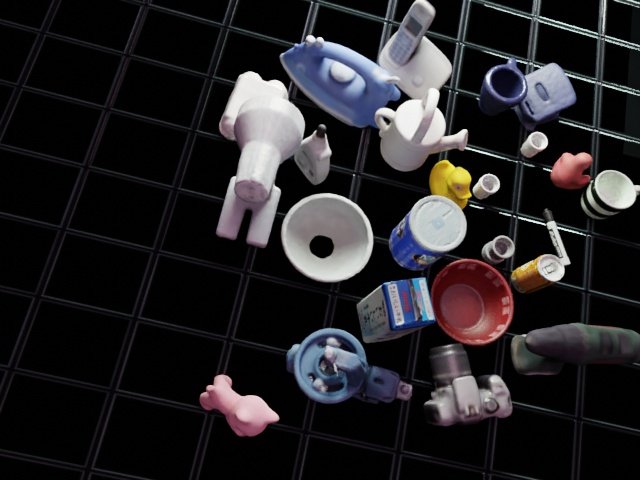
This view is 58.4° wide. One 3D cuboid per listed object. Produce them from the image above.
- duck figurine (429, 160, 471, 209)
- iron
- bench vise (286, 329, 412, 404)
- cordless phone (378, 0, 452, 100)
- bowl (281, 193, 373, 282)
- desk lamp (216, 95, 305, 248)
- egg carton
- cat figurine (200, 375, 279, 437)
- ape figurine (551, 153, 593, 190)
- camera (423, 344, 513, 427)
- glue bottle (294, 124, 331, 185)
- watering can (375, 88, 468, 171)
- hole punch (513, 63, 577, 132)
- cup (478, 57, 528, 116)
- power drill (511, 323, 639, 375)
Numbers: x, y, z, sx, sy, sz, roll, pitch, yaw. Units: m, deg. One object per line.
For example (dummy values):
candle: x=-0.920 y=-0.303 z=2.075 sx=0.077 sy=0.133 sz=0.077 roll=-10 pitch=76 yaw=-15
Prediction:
duck figurine: x=0.264 y=-0.115 z=1.124 sx=0.077 sy=0.086 sz=0.104 roll=-18 pitch=77 yaw=-14
iron: x=0.038 y=-0.332 z=1.122 sx=0.258 sy=0.141 sz=0.119 roll=29 pitch=71 yaw=0
bench vise: x=0.055 y=0.201 z=0.924 sx=0.207 sy=0.219 sz=0.121 roll=2 pitch=73 yaw=-8
cordless phone: x=0.205 y=-0.377 z=1.140 sx=0.147 sy=0.185 sz=0.094 roll=42 pitch=72 yaw=5
bowl: x=0.010 y=0.004 z=1.052 sx=0.167 sy=0.074 sz=0.167 roll=3 pitch=73 yaw=-9
desk lamp: x=-0.106 y=-0.116 z=0.996 sx=0.118 sy=0.213 sz=0.203 roll=13 pitch=72 yaw=-5
egg carton: x=-0.126 y=-0.250 z=1.108 sx=0.107 sy=0.069 sz=0.150 roll=18 pitch=71 yaw=-4
cat figurine: x=-0.133 y=0.272 z=0.926 sx=0.128 sy=0.117 sz=0.067 roll=35 pitch=71 yaw=2
ape figurine: x=0.523 y=-0.148 z=1.174 sx=0.076 sy=0.092 sz=0.078 roll=-15 pitch=76 yaw=-13
camera: x=0.253 y=0.251 z=1.005 sx=0.143 sy=0.100 sz=0.137 roll=-6 pitch=75 yaw=-11
glue bottle: x=-0.007 y=-0.165 z=1.048 sx=0.037 sy=0.173 sz=0.078 roll=-32 pitch=81 yaw=-16
watering can: x=0.193 y=-0.213 z=1.085 sx=0.173 sy=0.194 sz=0.101 roll=0 pitch=73 yaw=-9
hole punch: x=0.468 y=-0.303 z=1.212 sx=0.101 sy=0.091 sz=0.108 roll=-21 pitch=78 yaw=-15
cup: x=0.374 y=-0.314 z=1.197 sx=0.091 sy=0.095 sz=0.118 roll=19 pitch=71 yaw=-3
power drill: x=0.422 y=0.190 z=0.995 sx=0.230 sy=0.208 sz=0.075 roll=1 pitch=73 yaw=-9
